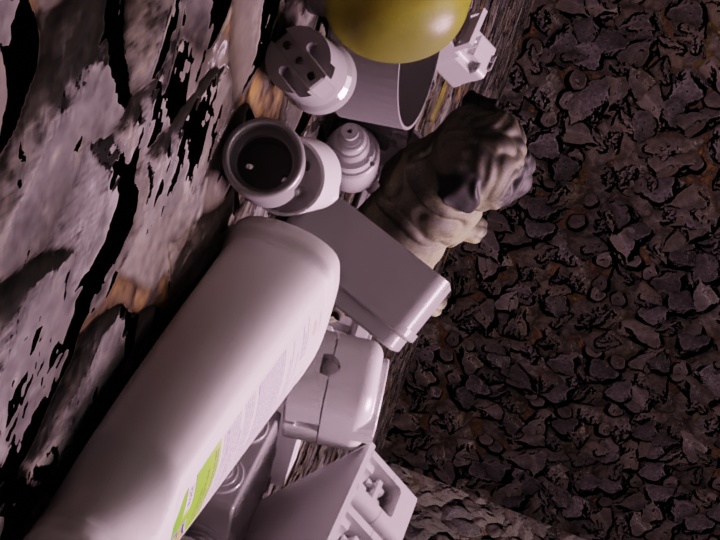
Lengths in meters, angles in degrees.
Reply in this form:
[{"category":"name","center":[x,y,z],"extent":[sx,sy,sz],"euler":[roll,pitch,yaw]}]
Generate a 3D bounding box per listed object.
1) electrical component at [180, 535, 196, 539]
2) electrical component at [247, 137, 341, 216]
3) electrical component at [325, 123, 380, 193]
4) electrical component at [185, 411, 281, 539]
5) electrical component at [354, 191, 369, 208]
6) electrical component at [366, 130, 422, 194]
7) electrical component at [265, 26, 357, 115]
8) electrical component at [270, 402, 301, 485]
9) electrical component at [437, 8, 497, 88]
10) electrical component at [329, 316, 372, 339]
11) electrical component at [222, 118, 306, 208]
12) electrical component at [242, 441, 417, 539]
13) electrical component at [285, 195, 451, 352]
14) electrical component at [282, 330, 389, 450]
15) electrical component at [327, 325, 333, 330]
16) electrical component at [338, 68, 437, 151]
[{"category":"electrical component","center":[-0.117,0.196,0.653],"extent":[0.047,0.055,0.055],"euler":[109,6,-45]},{"category":"electrical component","center":[-0.034,-0.054,0.613],"extent":[0.081,0.043,0.043],"euler":[-33,143,-79]},{"category":"electrical component","center":[-0.006,-0.083,0.756],"extent":[0.078,0.040,0.040],"euler":[85,26,-75]},{"category":"electrical component","center":[-0.091,0.139,0.705],"extent":[0.099,0.048,0.099],"euler":[-64,170,-45]},{"category":"electrical component","center":[0.024,-0.058,1.019],"extent":[0.080,0.051,0.080],"euler":[20,90,-83]},{"category":"electrical component","center":[0.028,-0.093,0.939],"extent":[0.047,0.055,0.055],"euler":[106,7,-60]},{"category":"electrical component","center":[-0.026,-0.103,0.553],"extent":[0.046,0.040,0.040],"euler":[7,103,-78]},{"category":"electrical component","center":[-0.063,0.101,0.787],"extent":[0.055,0.050,0.089],"euler":[-57,164,-78]},{"category":"electrical component","center":[0.086,-0.201,0.974],"extent":[0.081,0.064,0.042],"euler":[-8,-128,49]},{"category":"electrical component","center":[-0.014,0.041,0.989],"extent":[0.078,0.057,0.058],"euler":[-9,119,-82]},{"category":"electrical component","center":[-0.047,-0.052,0.540],"extent":[0.046,0.040,0.040],"euler":[105,6,-83]},{"category":"electrical component","center":[-0.055,0.205,0.732],"extent":[0.186,0.060,0.105],"euler":[-33,-166,31]},{"category":"electrical component","center":[0.000,0.000,0.721],"extent":[0.057,0.113,0.078],"euler":[-52,172,-1]},{"category":"electrical component","center":[-0.016,0.079,0.699],"extent":[0.095,0.059,0.053],"euler":[101,1,-65]},{"category":"electrical component","center":[-0.045,0.068,0.879],"extent":[0.062,0.043,0.043],"euler":[104,9,-49]},{"category":"electrical component","center":[0.020,-0.127,0.765],"extent":[0.078,0.058,0.057],"euler":[89,25,-74]}]
